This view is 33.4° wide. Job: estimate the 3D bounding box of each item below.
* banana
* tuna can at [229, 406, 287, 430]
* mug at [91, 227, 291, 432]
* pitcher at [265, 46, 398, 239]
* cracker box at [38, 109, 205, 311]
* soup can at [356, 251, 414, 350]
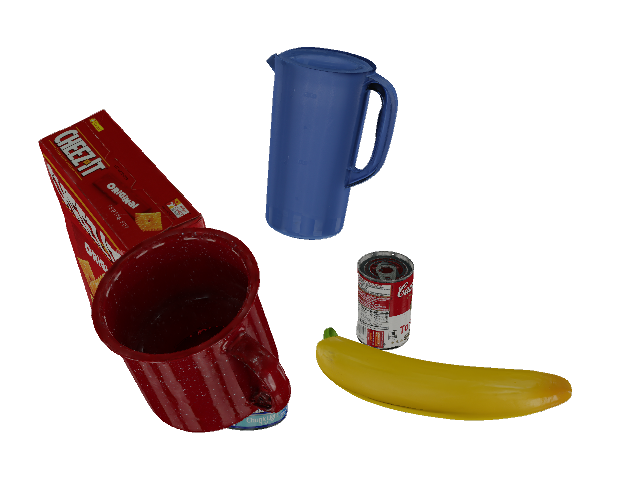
[{"bbox_3d":[0.070,0.093,0.742,0.198,0.037,0.069,12,35,30],"label":"banana"},{"bbox_3d":[-0.074,0.152,1.036,0.086,0.034,0.086,3,15,-1],"label":"tuna can"},{"bbox_3d":[-0.061,0.058,0.591,0.117,0.081,0.093,25,58,33],"label":"mug"},{"bbox_3d":[0.002,-0.126,1.414,0.144,0.243,0.149,-1,24,-21],"label":"pitcher"},{"bbox_3d":[-0.153,0.024,0.898,0.072,0.214,0.164,-29,51,-21],"label":"cracker box"},{"bbox_3d":[0.077,0.074,1.295,0.068,0.102,0.068,0,30,0],"label":"soup can"}]
